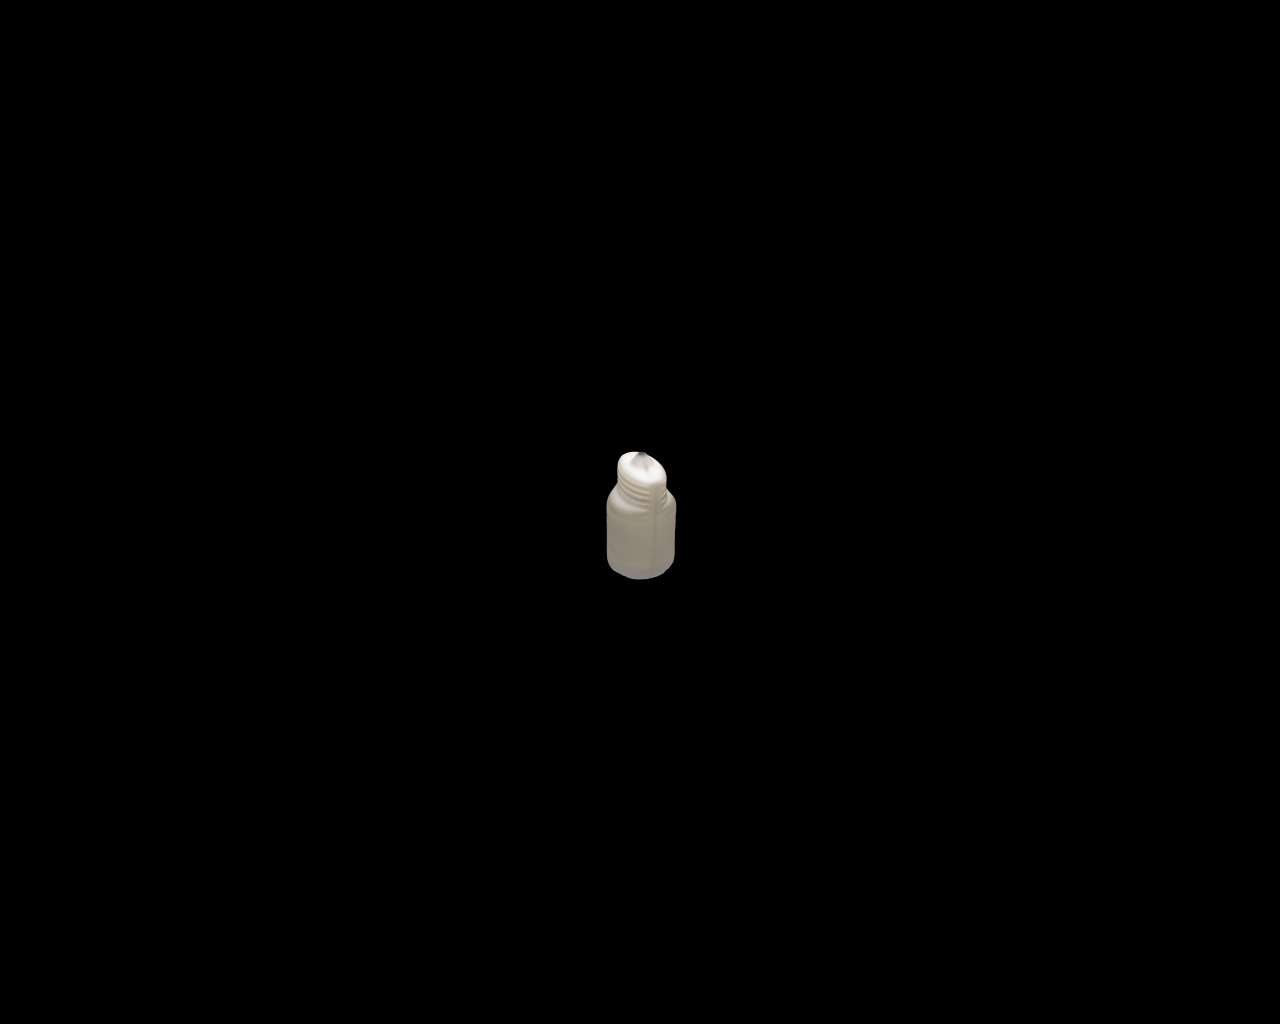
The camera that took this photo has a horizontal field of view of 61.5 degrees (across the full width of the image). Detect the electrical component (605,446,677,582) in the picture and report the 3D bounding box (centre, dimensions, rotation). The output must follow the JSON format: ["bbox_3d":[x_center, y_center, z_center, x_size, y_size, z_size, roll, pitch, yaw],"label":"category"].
[{"bbox_3d":[0.001,-0.003,0.650,0.043,0.080,0.043,0,33,0],"label":"electrical component"}]
